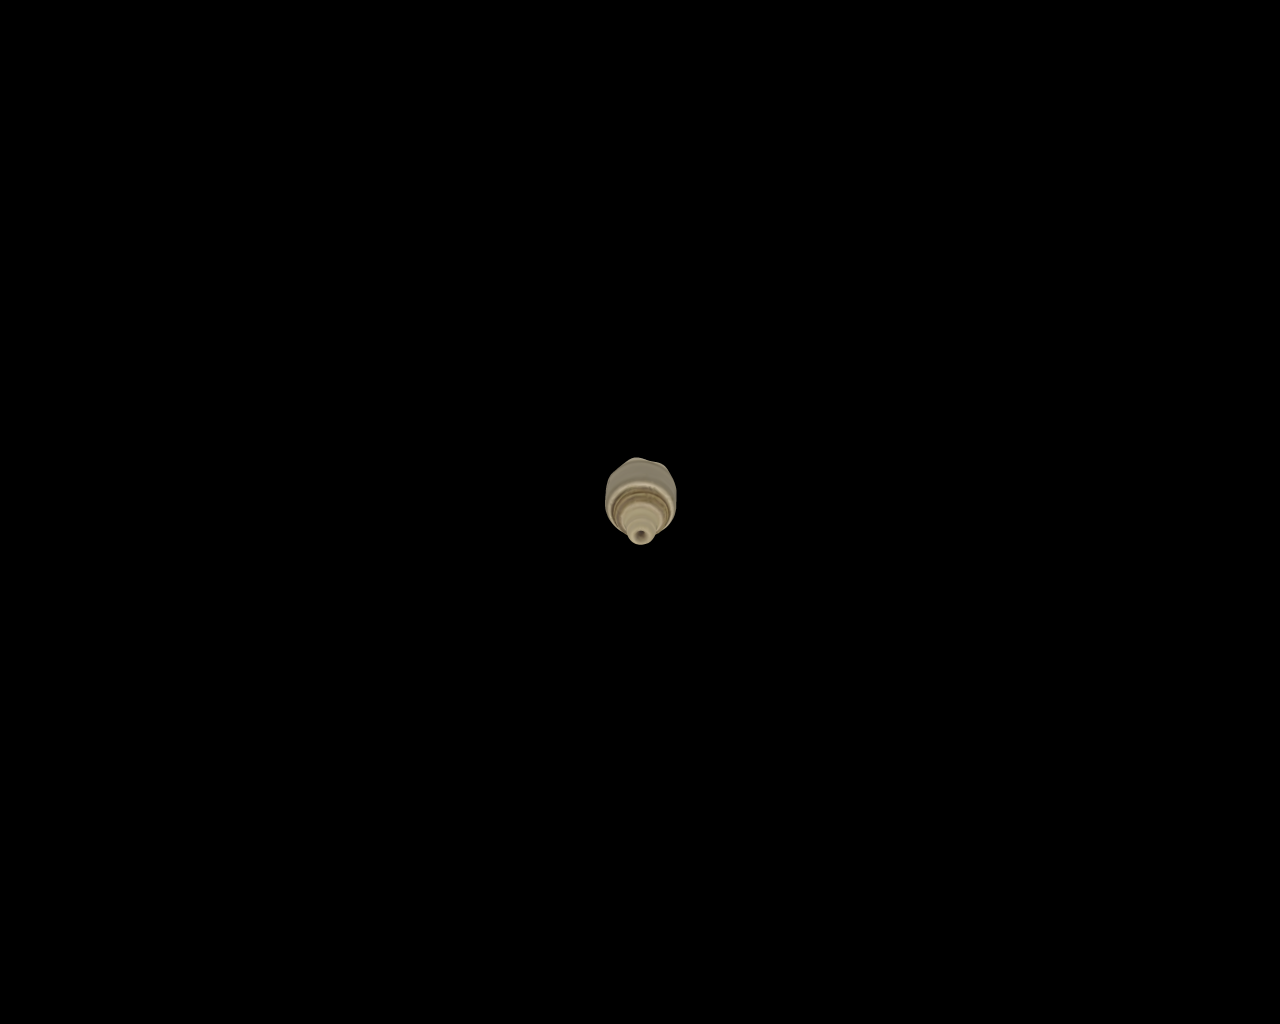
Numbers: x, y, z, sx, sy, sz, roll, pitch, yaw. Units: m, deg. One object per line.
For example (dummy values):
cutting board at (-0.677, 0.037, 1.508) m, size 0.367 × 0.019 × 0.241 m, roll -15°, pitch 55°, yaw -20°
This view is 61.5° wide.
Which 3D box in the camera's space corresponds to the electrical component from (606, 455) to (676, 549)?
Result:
electrical component at (0.001, -0.003, 0.650) m, size 0.043 × 0.043 × 0.062 m, roll 0°, pitch 34°, yaw 0°
